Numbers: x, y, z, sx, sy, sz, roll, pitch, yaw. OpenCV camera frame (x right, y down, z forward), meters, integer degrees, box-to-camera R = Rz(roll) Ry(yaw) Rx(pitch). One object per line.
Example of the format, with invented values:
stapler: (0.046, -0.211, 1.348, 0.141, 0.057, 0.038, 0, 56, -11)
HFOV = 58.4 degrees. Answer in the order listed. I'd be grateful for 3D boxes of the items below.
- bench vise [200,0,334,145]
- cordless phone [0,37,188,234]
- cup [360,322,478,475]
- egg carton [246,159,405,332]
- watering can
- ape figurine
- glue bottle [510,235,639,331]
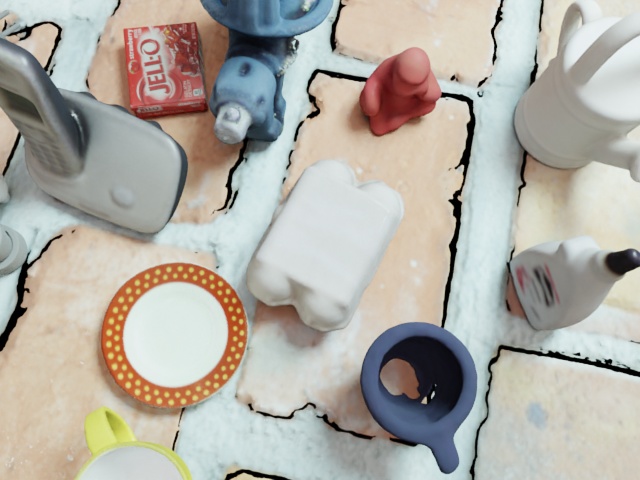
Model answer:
bench vise: (-0.043, -0.192, 0.486, 0.121, 0.220, 0.207, -5, 77, -4)
cordless phone: (-0.190, -0.083, 0.469, 0.147, 0.185, 0.094, 20, 76, 2)
cup: (0.080, 0.130, 0.479, 0.092, 0.095, 0.118, -19, 78, -7)
egg carton: (0.005, 0.002, 0.519, 0.107, 0.069, 0.150, 27, 76, 4)
watering can: (0.259, -0.136, 0.502, 0.101, 0.194, 0.173, -33, 80, -10)
ape figurine: (0.080, -0.150, 0.548, 0.078, 0.092, 0.076, 12, 76, 0)
glue bottle: (0.210, 0.030, 0.470, 0.037, 0.173, 0.078, -18, 78, -7)
